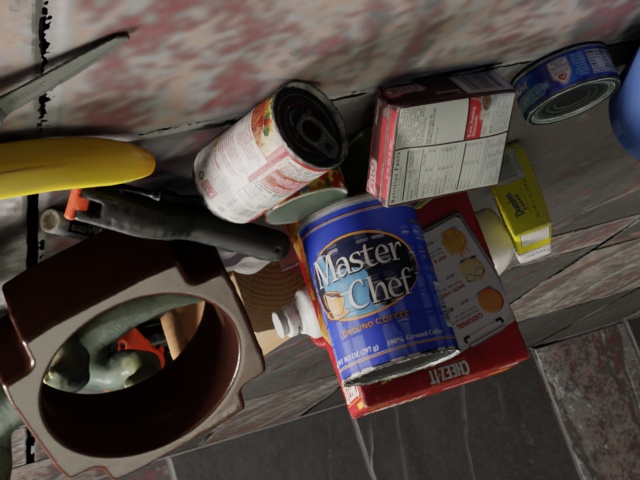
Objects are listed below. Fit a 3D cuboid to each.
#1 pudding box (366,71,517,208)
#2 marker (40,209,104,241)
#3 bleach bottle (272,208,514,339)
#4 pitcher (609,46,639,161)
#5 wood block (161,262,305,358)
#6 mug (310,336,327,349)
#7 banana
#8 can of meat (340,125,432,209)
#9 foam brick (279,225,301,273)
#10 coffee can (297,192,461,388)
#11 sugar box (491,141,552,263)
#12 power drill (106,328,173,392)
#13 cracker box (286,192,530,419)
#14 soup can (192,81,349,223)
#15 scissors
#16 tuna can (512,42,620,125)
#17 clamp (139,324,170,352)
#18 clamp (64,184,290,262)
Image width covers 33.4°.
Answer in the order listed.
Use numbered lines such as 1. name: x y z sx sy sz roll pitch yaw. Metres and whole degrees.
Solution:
1. pudding box: 0.095 -0.080 0.842 0.113 0.039 0.090 -11 126 -23
2. marker: -0.190 -0.007 0.883 0.020 0.020 0.121 -23 165 15
3. bleach bottle: 0.069 0.045 1.085 0.250 0.068 0.103 -20 163 -18
4. pitcher: 0.318 -0.143 0.828 0.149 0.145 0.243 -5 168 -4
5. wood block: -0.095 0.087 1.213 0.090 0.091 0.206 -11 164 -33
6. mug: 0.043 0.072 1.167 0.081 0.093 0.117 10 117 -30
7. banana: -0.200 -0.044 0.702 0.197 0.037 0.070 -12 177 -20
8. can of meat: 0.064 -0.063 0.920 0.083 0.057 0.102 -8 163 -30
9. foam brick: -0.007 0.001 1.082 0.053 0.051 0.078 -25 165 21
10. coffee can: 0.048 0.041 0.892 0.102 0.140 0.103 -15 166 -4
11. sugar box: 0.212 -0.035 1.137 0.048 0.093 0.176 -20 165 6
12. power drill: -0.248 0.169 1.229 0.188 0.057 0.184 -14 136 19
13. cracker box: 0.075 0.039 0.993 0.164 0.214 0.072 -15 165 -15
14. soup can: -0.038 -0.061 0.773 0.068 0.068 0.102 -4 161 -45
15. scissors: -0.210 -0.074 0.604 0.202 0.016 0.096 -37 145 19
16. tuna can: 0.206 -0.129 0.894 0.086 0.034 0.086 -18 166 -5
17. clamp: -0.226 0.127 1.307 0.209 0.036 0.165 -5 159 -39
18. clamp: -0.119 -0.021 0.825 0.171 0.039 0.120 14 -176 -32
